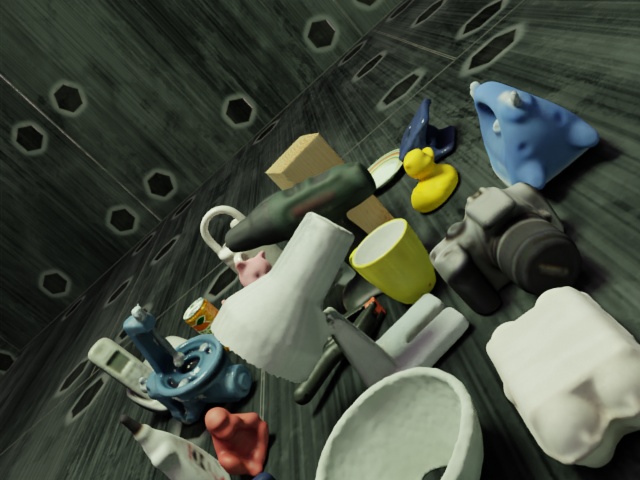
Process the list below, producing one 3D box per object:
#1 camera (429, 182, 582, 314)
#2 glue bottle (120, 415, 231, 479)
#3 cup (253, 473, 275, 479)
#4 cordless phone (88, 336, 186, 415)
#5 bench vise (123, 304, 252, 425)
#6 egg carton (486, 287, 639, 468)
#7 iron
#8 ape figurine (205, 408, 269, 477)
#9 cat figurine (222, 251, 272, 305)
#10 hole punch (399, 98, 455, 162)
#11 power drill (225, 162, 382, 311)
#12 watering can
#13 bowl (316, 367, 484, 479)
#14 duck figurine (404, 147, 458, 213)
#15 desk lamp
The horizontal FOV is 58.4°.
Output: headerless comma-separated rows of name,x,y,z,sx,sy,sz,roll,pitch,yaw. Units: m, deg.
camera,0.197,0.010,0.608,0.143,0.101,0.136,-41,20,8
glue bottle,-0.182,0.272,0.717,0.037,0.173,0.078,-46,20,-6
cup,-0.064,0.295,0.558,0.118,0.095,0.091,-50,21,-14
cordless phone,-0.322,0.223,1.068,0.094,0.185,0.148,-23,29,45
bench vise,-0.243,0.204,0.903,0.207,0.220,0.121,-36,22,21
egg carton,0.200,0.104,0.460,0.107,0.069,0.150,-40,20,11
iron,0.255,-0.163,0.777,0.118,0.142,0.258,-41,20,10
ape figurine,-0.111,0.252,0.738,0.078,0.092,0.076,-50,21,-16
cat figurine,-0.123,0.087,1.051,0.128,0.118,0.067,-47,20,-8
hole punch,0.183,-0.189,1.046,0.101,0.091,0.108,-32,23,30
power drill,0.008,0.003,0.830,0.229,0.209,0.075,-38,21,16
watering can,-0.159,0.010,1.161,0.101,0.194,0.172,-47,20,-8
bowl,0.079,0.199,0.499,0.167,0.075,0.167,-38,21,18
duck figurine,0.166,-0.103,0.915,0.077,0.086,0.105,-17,33,51
desk lamp,0.017,0.086,0.639,0.203,0.214,0.117,-46,20,-3
